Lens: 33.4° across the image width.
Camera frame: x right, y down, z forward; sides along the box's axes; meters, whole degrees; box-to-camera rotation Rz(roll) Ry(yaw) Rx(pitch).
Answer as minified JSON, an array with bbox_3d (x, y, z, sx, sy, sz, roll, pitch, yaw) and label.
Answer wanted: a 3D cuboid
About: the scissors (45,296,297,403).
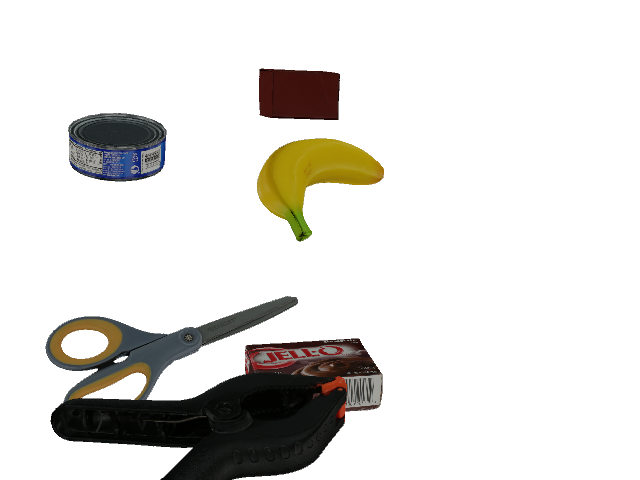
[{"bbox_3d":[-0.119,0.067,0.807,0.201,0.096,0.016,-36,-21,-33],"label":"scissors"}]

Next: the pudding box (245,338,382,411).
[{"bbox_3d":[-0.008,0.123,0.971,0.113,0.039,0.090,0,17,-12],"label":"pudding box"}]

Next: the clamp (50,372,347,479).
[{"bbox_3d":[-0.055,0.115,0.596,0.171,0.039,0.120,-9,35,-20],"label":"clamp"}]

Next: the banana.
[{"bbox_3d":[-0.005,-0.050,0.854,0.037,0.069,0.197,-35,2,28],"label":"banana"}]

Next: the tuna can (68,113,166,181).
[{"bbox_3d":[-0.180,-0.083,0.950,0.086,0.034,0.086,5,26,-3],"label":"tuna can"}]

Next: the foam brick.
[{"bbox_3d":[-0.023,-0.158,1.157,0.078,0.051,0.053,0,11,-18],"label":"foam brick"}]
